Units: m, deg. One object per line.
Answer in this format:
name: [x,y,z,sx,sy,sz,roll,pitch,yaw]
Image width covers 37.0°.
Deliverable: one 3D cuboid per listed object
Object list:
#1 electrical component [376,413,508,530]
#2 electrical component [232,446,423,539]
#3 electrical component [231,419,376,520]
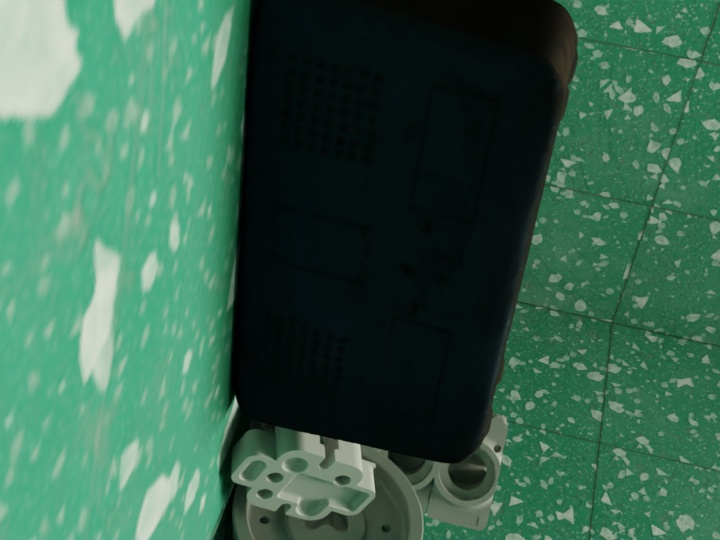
electrical component: [0.040,0.151,0.893,0.062,0.150,0.089,3,99,-84]
electrical component: [-0.023,0.156,0.619,0.108,0.108,0.060,-70,175,-47]
electrical component: [-0.031,0.095,0.588,0.058,0.078,0.057,-51,-151,34]
